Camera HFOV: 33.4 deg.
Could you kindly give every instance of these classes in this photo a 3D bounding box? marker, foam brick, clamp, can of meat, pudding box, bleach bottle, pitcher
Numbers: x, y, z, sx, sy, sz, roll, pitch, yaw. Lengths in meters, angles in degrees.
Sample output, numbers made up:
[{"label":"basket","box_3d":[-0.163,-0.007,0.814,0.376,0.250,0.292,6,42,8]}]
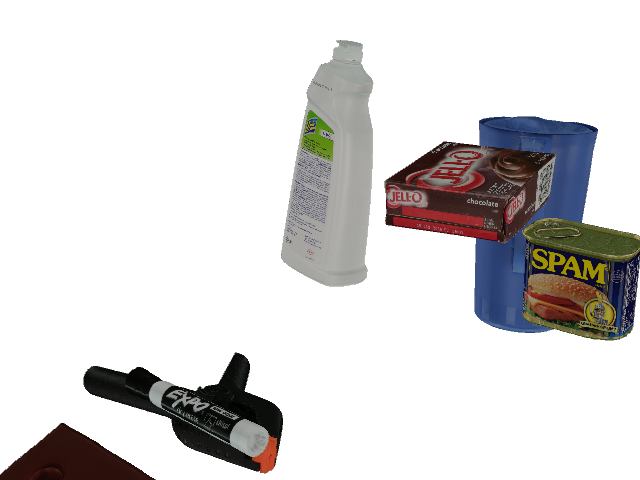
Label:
[{"label":"marker","box_3d":[-0.081,0.105,0.669,0.121,0.020,0.020,18,11,39]},{"label":"foam brick","box_3d":[-0.096,0.126,0.450,0.078,0.051,0.052,23,45,29]},{"label":"clamp","box_3d":[-0.088,0.143,0.930,0.164,0.036,0.210,-5,17,-39]},{"label":"can of meat","box_3d":[0.227,0.034,0.937,0.102,0.084,0.057,15,27,34]},{"label":"pudding box","box_3d":[0.108,-0.037,0.762,0.090,0.039,0.113,10,22,26]},{"label":"bleach bottle","box_3d":[0.018,-0.085,1.139,0.067,0.251,0.103,-8,24,-41]},{"label":"pitcher","box_3d":[0.239,-0.019,1.232,0.149,0.243,0.145,-6,16,-32]}]
